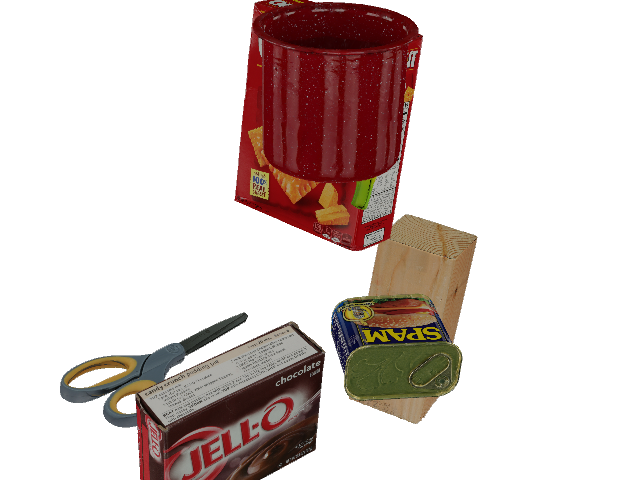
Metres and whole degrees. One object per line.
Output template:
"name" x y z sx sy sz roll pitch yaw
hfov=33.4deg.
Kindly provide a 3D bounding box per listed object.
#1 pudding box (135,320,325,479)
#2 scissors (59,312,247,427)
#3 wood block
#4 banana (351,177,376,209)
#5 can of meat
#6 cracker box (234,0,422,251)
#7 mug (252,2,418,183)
"pudding box" -0.053 0.109 0.635 0.113 0.090 0.039 -25 49 -31
"scissors" -0.127 0.113 0.937 0.201 0.016 0.096 -14 37 -32
"wood block" 0.104 0.088 1.211 0.090 0.206 0.090 18 24 19
"banana" 0.039 -0.096 0.843 0.037 0.070 0.197 24 26 -5
"can of meat" 0.064 0.091 0.940 0.102 0.057 0.084 -2 30 -10
"cracker box" 0.001 -0.116 1.057 0.164 0.214 0.071 24 30 32
"mug" 0.011 -0.090 0.623 0.093 0.081 0.117 10 30 16
